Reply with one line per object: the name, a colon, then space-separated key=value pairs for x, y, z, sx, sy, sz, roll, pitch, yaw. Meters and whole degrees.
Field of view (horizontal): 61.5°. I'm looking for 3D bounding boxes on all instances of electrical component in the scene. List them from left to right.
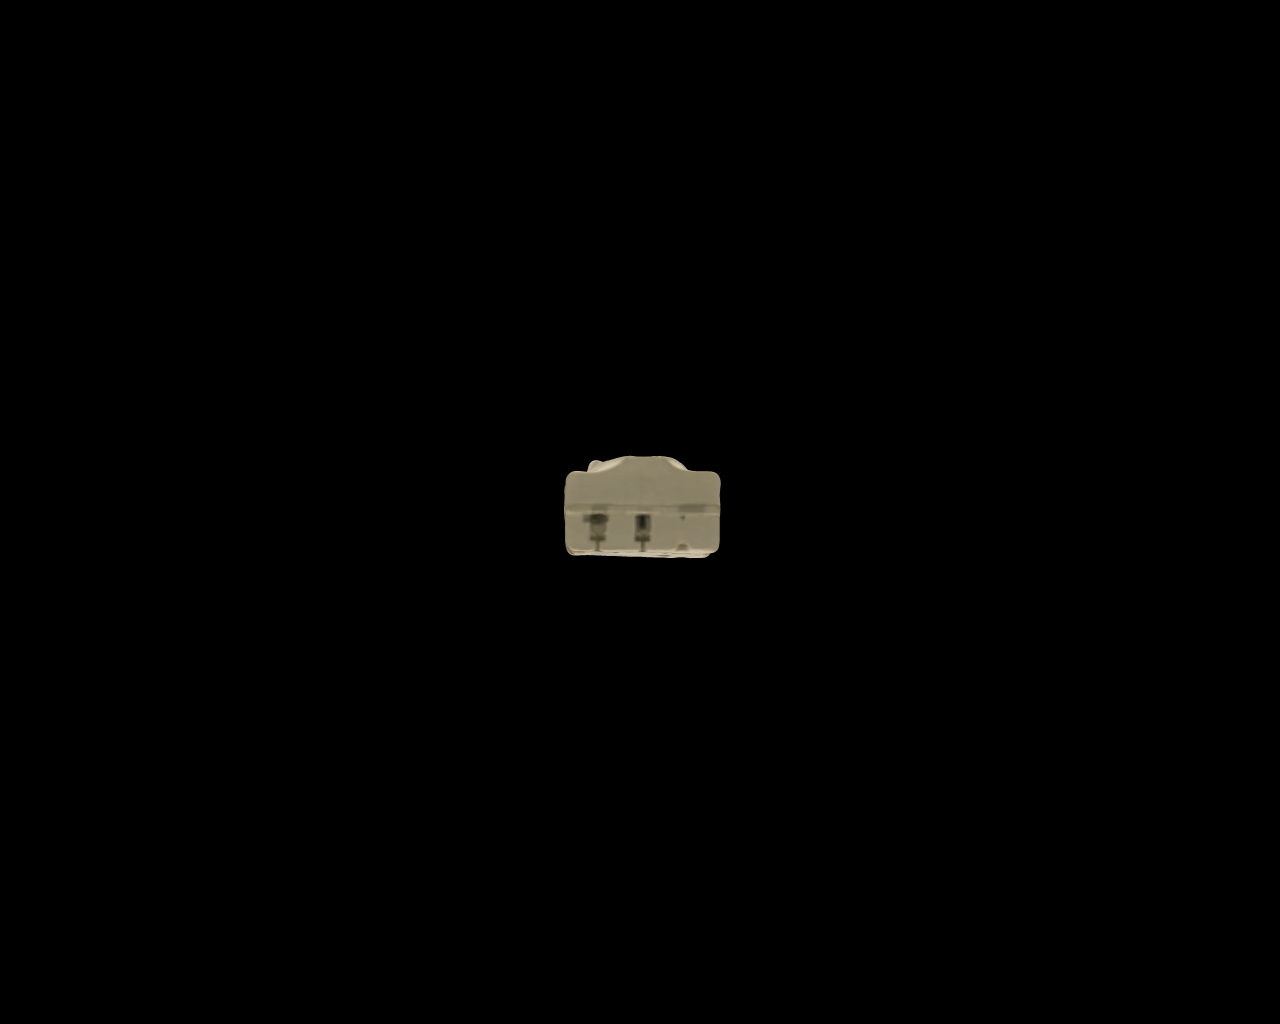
electrical component: x=0.001 y=-0.003 z=0.650 sx=0.089 sy=0.055 sz=0.050 roll=1 pitch=-7 yaw=-5
